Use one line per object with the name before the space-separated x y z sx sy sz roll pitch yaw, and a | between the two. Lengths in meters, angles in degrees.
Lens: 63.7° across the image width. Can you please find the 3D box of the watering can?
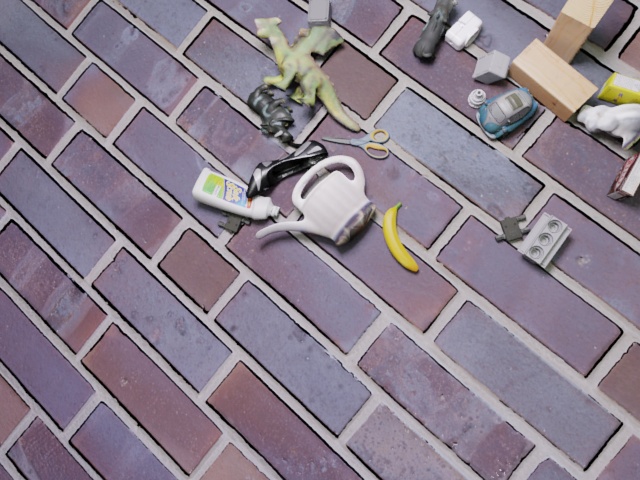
watering can | 0.004 -0.072 1.422 0.226 0.103 0.348 44 90 12

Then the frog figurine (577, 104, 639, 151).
frog figurine | 0.757 -0.312 1.321 0.139 0.120 0.161 -31 67 -28

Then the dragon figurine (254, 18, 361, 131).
dragon figurine | -0.017 -0.504 1.479 0.410 0.122 0.242 28 92 -4
